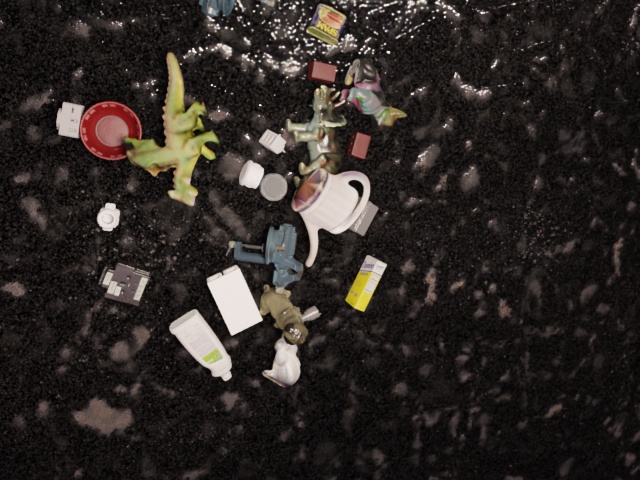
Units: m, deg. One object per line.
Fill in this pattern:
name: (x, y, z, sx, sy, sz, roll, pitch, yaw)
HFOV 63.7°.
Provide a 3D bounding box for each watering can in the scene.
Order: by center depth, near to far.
watering can: (0.005, -0.079, 1.572, 0.222, 0.106, 0.345, 31, 104, -33)

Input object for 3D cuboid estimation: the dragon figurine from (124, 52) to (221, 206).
dragon figurine: (-0.429, -0.291, 1.449, 0.245, 0.122, 0.406, -30, 107, -20)

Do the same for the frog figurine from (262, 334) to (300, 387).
frog figurine: (-0.106, 0.389, 1.677, 0.161, 0.124, 0.135, -58, 143, -11)
